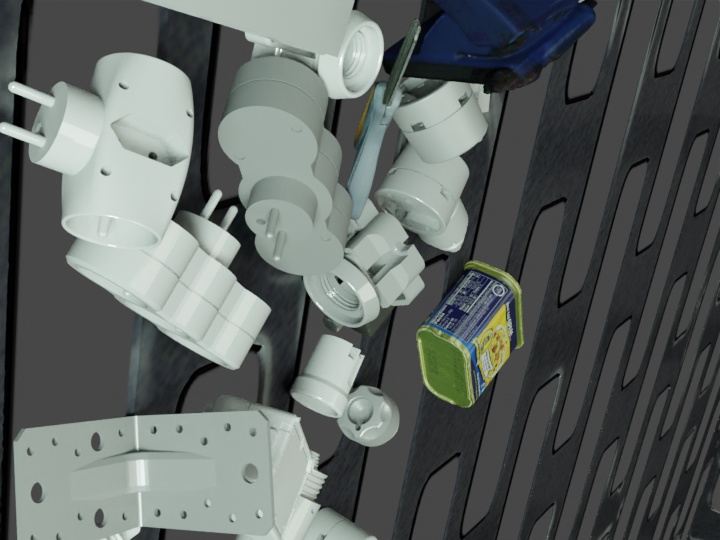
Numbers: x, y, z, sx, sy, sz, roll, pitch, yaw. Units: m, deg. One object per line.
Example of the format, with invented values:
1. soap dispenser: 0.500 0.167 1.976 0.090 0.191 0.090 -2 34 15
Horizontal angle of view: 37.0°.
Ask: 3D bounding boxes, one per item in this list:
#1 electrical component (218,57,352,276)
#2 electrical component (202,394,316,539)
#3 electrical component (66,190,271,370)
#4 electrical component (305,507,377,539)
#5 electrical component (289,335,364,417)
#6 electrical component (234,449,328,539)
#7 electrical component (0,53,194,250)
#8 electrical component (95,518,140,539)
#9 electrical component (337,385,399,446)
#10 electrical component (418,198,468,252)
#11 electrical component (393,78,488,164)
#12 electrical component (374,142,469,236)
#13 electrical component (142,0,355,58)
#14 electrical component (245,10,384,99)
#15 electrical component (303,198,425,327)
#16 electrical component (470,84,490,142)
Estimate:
1. electrical component: -0.041 -0.040 0.583 0.138 0.052 0.073 77 18 -51
2. electrical component: -0.071 0.120 0.658 0.096 0.061 0.061 80 27 -60
3. electrical component: -0.087 -0.006 0.557 0.073 0.052 0.138 -61 151 -13
4. electrical component: -0.018 0.223 0.852 0.055 0.047 0.055 -40 142 -41
5. electrical component: -0.022 0.073 0.746 0.046 0.040 0.040 -64 153 -20
6. electrical component: -0.051 0.164 0.755 0.081 0.043 0.043 -63 152 -9
7. electrical component: -0.117 -0.057 0.467 0.079 0.043 0.077 20 68 -35
8. electrical component: -0.146 0.155 0.590 0.061 0.035 0.035 -31 136 -51
9. electrical component: 0.010 0.115 0.827 0.043 0.043 0.062 -63 154 -9
10. electrical component: 0.062 -0.036 0.812 0.040 0.040 0.078 -60 152 -14
11. electrical component: 0.052 -0.102 0.705 0.055 0.055 0.047 -49 120 -31
12. electrical component: 0.044 -0.058 0.751 0.047 0.055 0.055 -61 152 -19
13. electrical component: -0.061 -0.157 0.482 0.150 0.062 0.089 -1 111 -60
14. electrical component: -0.021 -0.121 0.586 0.066 0.055 0.048 -7 116 -59
15. electrical component: 0.000 0.000 0.704 0.057 0.058 0.078 -46 113 -31
16. electrical component: 0.068 -0.120 0.756 0.066 0.048 0.055 -22 121 -54
